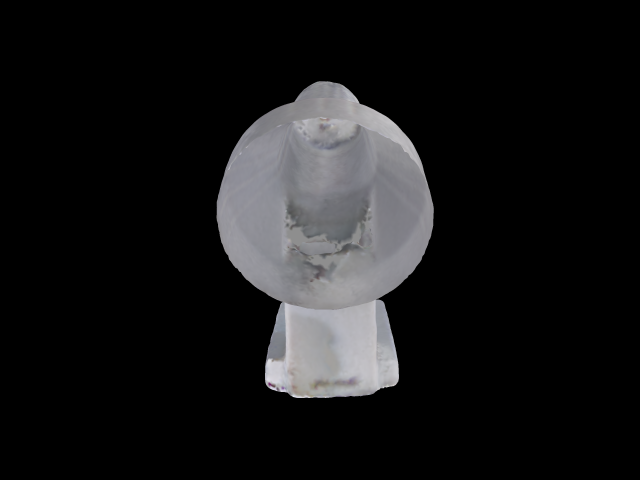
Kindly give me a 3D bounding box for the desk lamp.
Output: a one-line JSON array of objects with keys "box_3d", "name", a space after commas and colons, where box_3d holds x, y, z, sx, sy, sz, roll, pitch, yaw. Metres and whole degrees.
[{"box_3d": [0.004, 0.001, 0.400, 0.118, 0.214, 0.203, 0, 17, 0], "name": "desk lamp"}]
